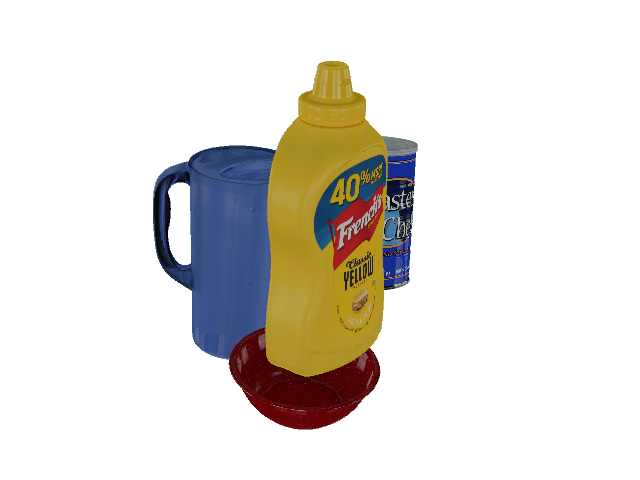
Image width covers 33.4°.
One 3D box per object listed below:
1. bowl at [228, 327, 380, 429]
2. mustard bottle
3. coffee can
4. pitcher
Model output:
[{"bbox_3d":[-0.018,0.153,1.148,0.162,0.055,0.162,3,29,-2],"label":"bowl"},{"bbox_3d":[0.006,-0.017,0.670,0.058,0.192,0.096,18,29,34],"label":"mustard bottle"},{"bbox_3d":[0.043,-0.030,1.074,0.103,0.140,0.103,2,13,-1],"label":"coffee can"},{"bbox_3d":[-0.106,0.015,1.273,0.149,0.243,0.144,21,27,32],"label":"pitcher"}]
